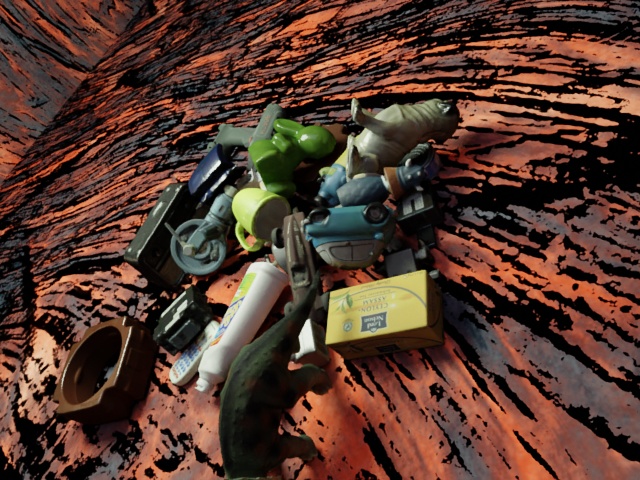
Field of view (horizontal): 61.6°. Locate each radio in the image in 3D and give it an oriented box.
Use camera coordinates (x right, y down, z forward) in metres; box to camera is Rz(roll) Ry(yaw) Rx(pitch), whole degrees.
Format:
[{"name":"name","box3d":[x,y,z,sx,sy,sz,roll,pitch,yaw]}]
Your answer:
[{"name":"radio","box3d":[-0.338,-0.013,1.241,0.073,0.131,0.229,3,59,42]}]

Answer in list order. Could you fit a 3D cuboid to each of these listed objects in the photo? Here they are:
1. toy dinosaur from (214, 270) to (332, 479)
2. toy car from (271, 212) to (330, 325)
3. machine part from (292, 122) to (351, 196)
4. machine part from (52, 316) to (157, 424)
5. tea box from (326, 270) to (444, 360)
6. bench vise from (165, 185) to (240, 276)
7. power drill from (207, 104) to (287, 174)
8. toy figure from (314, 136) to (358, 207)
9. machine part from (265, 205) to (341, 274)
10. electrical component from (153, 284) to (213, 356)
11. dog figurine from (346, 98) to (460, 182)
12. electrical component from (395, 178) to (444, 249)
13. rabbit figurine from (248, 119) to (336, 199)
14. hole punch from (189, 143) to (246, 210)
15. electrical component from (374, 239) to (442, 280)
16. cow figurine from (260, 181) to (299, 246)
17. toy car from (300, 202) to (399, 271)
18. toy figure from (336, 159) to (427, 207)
[{"name":"toy dinosaur","box3d":[-0.082,0.231,0.748,0.131,0.192,0.404,0,80,28]},{"name":"toy car","box3d":[-0.031,0.051,0.940,0.089,0.053,0.202,-15,80,26]},{"name":"machine part","box3d":[-0.003,-0.176,1.161,0.179,0.056,0.179,-21,47,25]},{"name":"machine part","box3d":[-0.447,0.274,1.127,0.202,0.087,0.201,-18,48,25]},{"name":"tea box","box3d":[0.099,0.118,0.826,0.170,0.068,0.098,-17,47,27]},{"name":"bench vise","box3d":[-0.235,-0.013,1.132,0.223,0.129,0.240,-48,4,6]},{"name":"power drill","box3d":[-0.187,-0.237,1.345,0.207,0.086,0.232,-1,57,44]},{"name":"toy figure","box3d":[0.057,-0.135,1.060,0.180,0.082,0.089,-50,43,-3]},{"name":"machine part","box3d":[-0.002,-0.003,1.001,0.243,0.079,0.079,-26,44,19]},{"name":"electrical component","box3d":[-0.273,0.162,1.072,0.115,0.058,0.134,-46,21,3]},{"name":"dog figurine","box3d":[0.146,-0.168,0.960,0.191,0.172,0.121,6,33,-2]},{"name":"electrical component","box3d":[0.168,-0.041,0.917,0.075,0.047,0.119,-20,45,27]},{"name":"rabbit figurine","box3d":[-0.051,-0.178,1.103,0.170,0.121,0.159,-24,38,-2]},{"name":"hole punch","box3d":[-0.241,-0.148,1.207,0.142,0.092,0.116,-42,5,16]},{"name":"electrical component","box3d":[0.142,0.043,0.874,0.102,0.045,0.078,-25,73,25]},{"name":"cow figurine","box3d":[-0.090,-0.073,1.137,0.098,0.068,0.167,-18,50,20]},{"name":"toy car","box3d":[0.051,-0.002,0.877,0.162,0.109,0.103,-5,79,-6]},{"name":"toy figure","box3d":[0.106,-0.093,0.921,0.154,0.064,0.058,-19,34,6]}]
